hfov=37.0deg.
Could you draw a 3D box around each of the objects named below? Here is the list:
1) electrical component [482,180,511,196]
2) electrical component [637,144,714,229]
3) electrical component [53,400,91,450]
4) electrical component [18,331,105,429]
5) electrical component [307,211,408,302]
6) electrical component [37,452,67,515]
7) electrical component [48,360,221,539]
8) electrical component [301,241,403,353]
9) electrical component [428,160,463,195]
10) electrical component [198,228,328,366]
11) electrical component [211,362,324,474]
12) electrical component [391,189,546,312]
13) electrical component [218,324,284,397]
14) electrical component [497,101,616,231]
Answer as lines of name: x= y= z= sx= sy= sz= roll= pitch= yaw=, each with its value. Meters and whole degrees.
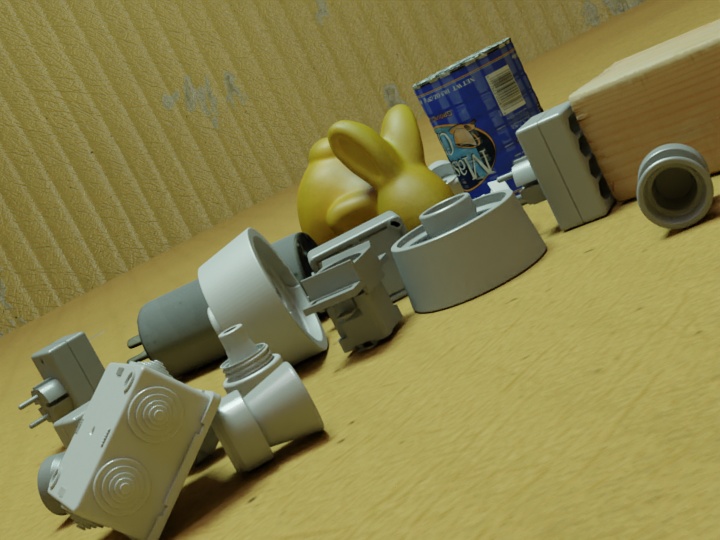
electrical component: x=0.103 y=-0.041 z=0.869 sx=0.055 sy=0.048 sz=0.066 roll=-33 pitch=8 yaw=8
electrical component: x=0.196 y=-0.053 z=0.670 sx=0.045 sy=0.045 sz=0.055 roll=-24 pitch=9 yaw=20
electrical component: x=-0.187 y=0.115 z=0.810 sx=0.083 sy=0.047 sz=0.076 roll=-33 pitch=9 yaw=-38
electrical component: x=-0.260 y=0.109 z=0.937 sx=0.076 sy=0.083 sz=0.047 roll=-33 pitch=11 yaw=-35
electrical component: x=0.000 y=0.000 z=0.875 sx=0.096 sy=0.061 sz=0.061 roll=-27 pitch=9 yaw=-1
electrical component: x=-0.179 y=0.135 z=0.700 sx=0.046 sy=0.040 sz=0.040 roll=-17 pitch=12 yaw=21
electrical component: x=-0.128 y=0.099 z=0.598 sx=0.100 sy=0.048 sz=0.099 roll=-8 pitch=56 yaw=64
electrical component: x=-0.003 y=0.021 z=0.760 sx=0.042 sy=0.063 sz=0.081 roll=-24 pitch=9 yaw=25
electrical component: x=0.091 y=-0.093 z=1.149 sx=0.077 sy=0.044 sz=0.079 roll=-26 pitch=32 yaw=5
electrical component: x=-0.079 y=0.029 z=0.806 sx=0.060 sy=0.108 sz=0.108 roll=-32 pitch=8 yaw=6
electrical component: x=-0.055 y=0.084 z=0.610 sx=0.055 sy=0.045 sz=0.045 roll=-29 pitch=9 yaw=-10
electrical component: x=0.074 y=-0.021 z=0.786 sx=0.108 sy=0.060 sz=0.108 roll=-26 pitch=9 yaw=4
electrical component: x=-0.071 y=0.066 z=0.702 sx=0.048 sy=0.062 sz=0.048 roll=-26 pitch=9 yaw=5
electrical component: x=0.140 y=-0.072 z=0.813 sx=0.076 sy=0.083 sz=0.047 roll=-22 pitch=11 yaw=30
